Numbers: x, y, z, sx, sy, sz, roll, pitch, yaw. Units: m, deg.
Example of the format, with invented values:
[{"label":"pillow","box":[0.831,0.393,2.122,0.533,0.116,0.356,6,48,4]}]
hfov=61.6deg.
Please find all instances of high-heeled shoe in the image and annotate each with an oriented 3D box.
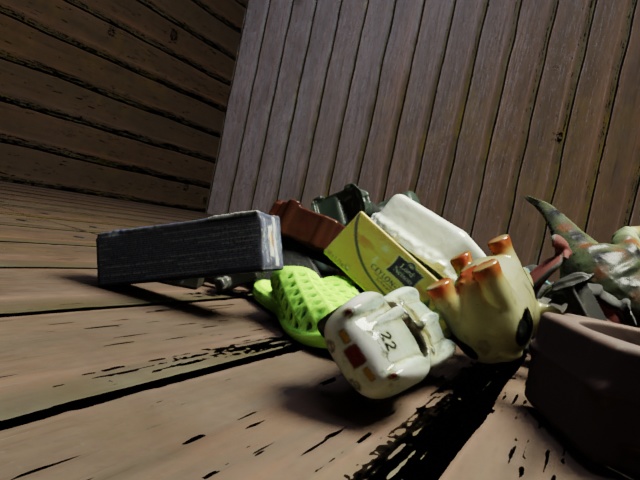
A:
[{"label":"high-heeled shoe","box":[-0.062,0.057,0.850,0.249,0.086,0.145,35,-15,37]}]

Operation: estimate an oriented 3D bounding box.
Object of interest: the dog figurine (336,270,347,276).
[{"label":"dog figurine","box":[0.088,0.046,1.007,0.219,0.108,0.191,-6,-16,-29]}]

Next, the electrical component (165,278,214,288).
[{"label":"electrical component","box":[-0.182,0.034,0.718,0.102,0.045,0.078,12,1,3]}]

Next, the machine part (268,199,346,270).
[{"label":"machine part","box":[-0.002,-0.003,0.845,0.179,0.056,0.179,25,-8,4]}]

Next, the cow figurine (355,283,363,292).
[{"label":"cow figurine","box":[0.102,0.077,0.776,0.098,0.068,0.167,-5,2,-9]}]

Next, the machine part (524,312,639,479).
[{"label":"machine part","box":[0.272,0.122,0.394,0.202,0.087,0.201,13,3,2]}]

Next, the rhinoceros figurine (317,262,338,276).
[{"label":"rhinoceros figurine","box":[-0.021,0.043,1.080,0.190,0.073,0.112,10,-8,2]}]

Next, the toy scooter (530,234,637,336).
[{"label":"toy scooter","box":[0.289,0.073,0.630,0.184,0.135,0.075,29,21,18]}]

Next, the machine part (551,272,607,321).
[{"label":"machine part","box":[0.282,0.099,0.545,0.084,0.139,0.039,5,-28,-44]}]

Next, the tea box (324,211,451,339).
[{"label":"tea box","box":[0.088,0.046,0.640,0.169,0.068,0.098,43,4,3]}]

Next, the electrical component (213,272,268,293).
[{"label":"electrical component","box":[-0.102,0.048,0.704,0.063,0.021,0.094,-21,-4,10]}]

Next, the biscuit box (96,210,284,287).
[{"label":"biscuit box","box":[-0.143,0.012,0.582,0.203,0.062,0.059,-6,-4,17]}]

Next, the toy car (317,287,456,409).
[{"label":"toy car","box":[0.061,0.076,0.425,0.073,0.056,0.201,57,19,16]}]

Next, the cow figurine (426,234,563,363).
[{"label":"cow figurine","box":[0.184,0.065,0.540,0.085,0.127,0.195,-24,0,27]}]

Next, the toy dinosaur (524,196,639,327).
[{"label":"toy dinosaur","box":[0.399,0.064,0.684,0.405,0.131,0.192,34,30,34]}]

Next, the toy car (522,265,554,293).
[{"label":"toy car","box":[0.364,0.110,0.966,0.103,0.109,0.161,-9,-21,41]}]

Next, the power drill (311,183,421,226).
[{"label":"power drill","box":[0.066,-0.034,1.025,0.232,0.086,0.207,-21,-21,26]}]
